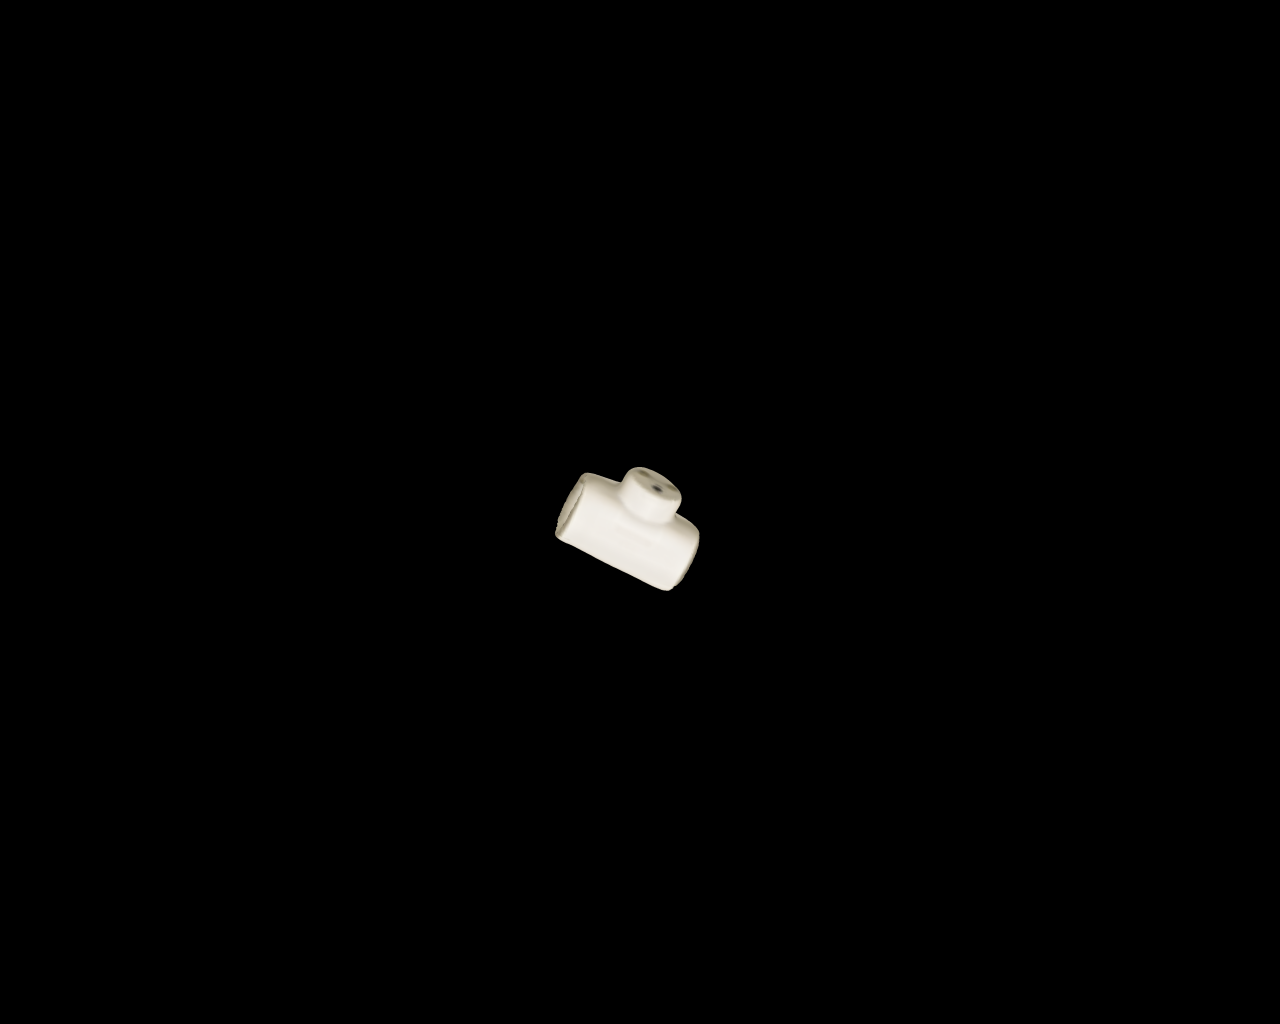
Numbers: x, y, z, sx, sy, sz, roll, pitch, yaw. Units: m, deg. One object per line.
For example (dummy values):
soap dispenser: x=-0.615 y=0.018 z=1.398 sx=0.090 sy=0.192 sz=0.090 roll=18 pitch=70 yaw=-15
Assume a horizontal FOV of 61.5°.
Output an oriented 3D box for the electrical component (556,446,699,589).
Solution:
electrical component: x=0.001 y=-0.003 z=0.650 sx=0.077 sy=0.079 sz=0.043 roll=26 pitch=21 yaw=-11
